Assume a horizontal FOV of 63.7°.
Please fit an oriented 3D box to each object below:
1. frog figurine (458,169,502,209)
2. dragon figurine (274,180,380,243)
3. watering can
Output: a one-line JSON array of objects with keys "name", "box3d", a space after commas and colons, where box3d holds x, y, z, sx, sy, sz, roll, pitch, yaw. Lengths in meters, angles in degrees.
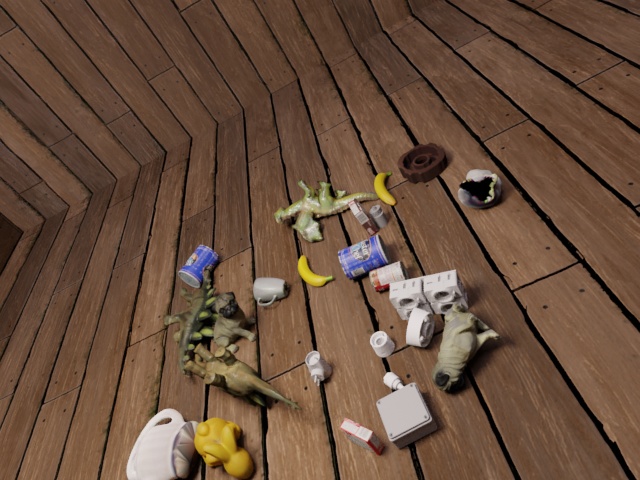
[{"name": "frog figurine", "box3d": [0.504, -0.162, 1.634, 0.136, 0.123, 0.160, -34, -1, 14]}, {"name": "dragon figurine", "box3d": [0.006, -0.097, 1.935, 0.411, 0.120, 0.246, 9, 70, 26]}, {"name": "watering can", "box3d": [-0.444, 0.625, 1.413, 0.223, 0.102, 0.356, -16, 38, 22]}]
